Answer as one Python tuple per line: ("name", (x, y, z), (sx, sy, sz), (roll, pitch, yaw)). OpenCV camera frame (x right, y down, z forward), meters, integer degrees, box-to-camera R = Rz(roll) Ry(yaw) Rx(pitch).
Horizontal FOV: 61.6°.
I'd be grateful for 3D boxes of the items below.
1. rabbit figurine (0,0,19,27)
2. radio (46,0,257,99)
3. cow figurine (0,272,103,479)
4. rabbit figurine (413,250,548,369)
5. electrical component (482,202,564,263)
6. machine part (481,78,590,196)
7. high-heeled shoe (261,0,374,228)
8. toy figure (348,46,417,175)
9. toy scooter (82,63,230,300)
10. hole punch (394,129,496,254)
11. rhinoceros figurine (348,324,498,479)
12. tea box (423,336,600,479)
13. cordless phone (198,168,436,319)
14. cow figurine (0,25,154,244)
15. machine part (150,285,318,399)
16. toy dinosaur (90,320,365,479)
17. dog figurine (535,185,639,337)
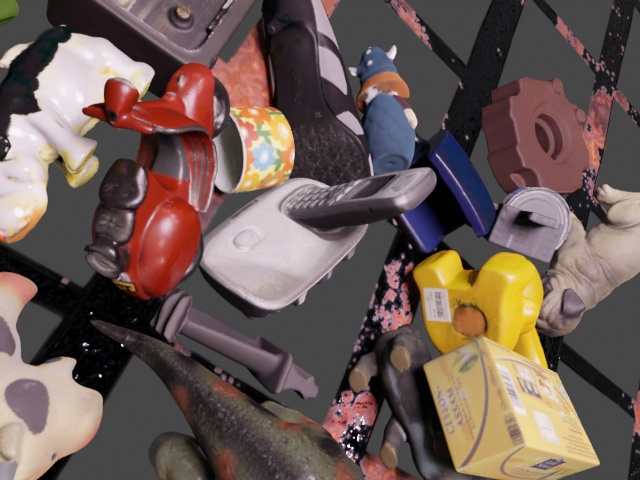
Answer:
("rabbit figurine", (-0.264, -0.158, 0.326), (0.121, 0.170, 0.159), (37, 21, -23))
("radio", (-0.116, -0.242, 0.474), (0.131, 0.073, 0.229), (36, 63, -21))
("cow figurine", (-0.222, 0.078, 0.312), (0.195, 0.085, 0.127), (31, 41, -26))
("rabbit figurine", (0.203, 0.076, 0.593), (0.173, 0.122, 0.162), (-21, 95, -50))
("electrical component", (0.228, -0.009, 0.600), (0.075, 0.119, 0.047), (20, 99, 1))
("machine part", (0.298, -0.137, 0.735), (0.179, 0.056, 0.179), (7, 77, -31))
("high-heeled shoe", (0.003, -0.139, 0.552), (0.145, 0.086, 0.248), (-69, 141, -58))
("toy figure", (0.066, -0.140, 0.576), (0.064, 0.057, 0.154), (-3, 61, 2))
("toy scooter", (-0.120, -0.044, 0.375), (0.075, 0.135, 0.183), (16, 91, 8))
("hole punch", (0.144, -0.060, 0.600), (0.142, 0.092, 0.116), (53, 54, -8))
("rhinoceros figurine", (0.106, 0.176, 0.518), (0.112, 0.073, 0.190), (-6, 64, -61))
("tea box", (0.176, 0.161, 0.491), (0.169, 0.068, 0.098), (30, 36, -40))
("cordless phone", (-0.002, -0.001, 0.431), (0.146, 0.184, 0.088), (-40, 107, -33))
("cow figurine", (-0.203, -0.083, 0.386), (0.098, 0.068, 0.167), (36, 59, -16))
("machine part", (-0.066, 0.086, 0.435), (0.139, 0.084, 0.039), (33, 87, -22))
("toy dinosaur", (0.002, 0.197, 0.386), (0.404, 0.192, 0.131), (43, 58, -20))
("dog figurine", (0.353, 0.037, 0.668), (0.121, 0.172, 0.190), (42, 53, -7))
